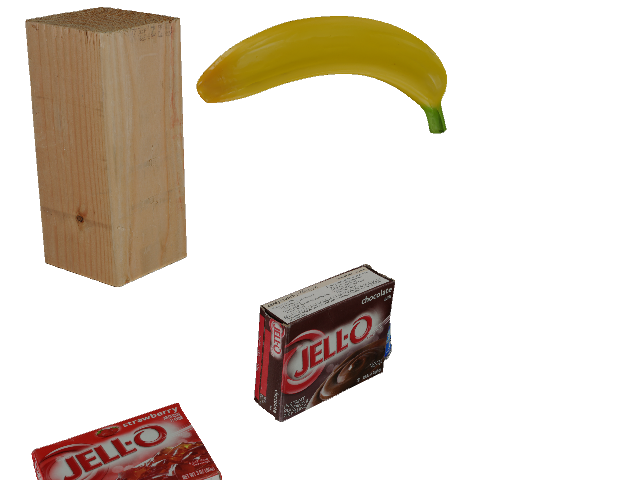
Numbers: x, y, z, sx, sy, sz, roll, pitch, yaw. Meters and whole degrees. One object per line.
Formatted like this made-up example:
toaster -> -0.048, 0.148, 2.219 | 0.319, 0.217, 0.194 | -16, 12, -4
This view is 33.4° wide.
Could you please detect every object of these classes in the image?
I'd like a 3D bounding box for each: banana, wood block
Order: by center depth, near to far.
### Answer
banana -> 0.014, -0.114, 0.703 | 0.197, 0.069, 0.037 | 4, 6, -30
wood block -> -0.174, -0.080, 0.879 | 0.091, 0.206, 0.090 | 15, 25, 31

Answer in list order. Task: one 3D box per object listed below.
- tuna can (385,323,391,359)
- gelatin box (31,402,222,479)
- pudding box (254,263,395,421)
tuna can -> 0.030, 0.097, 1.093 | 0.086, 0.034, 0.086 | -3, 26, 1
gelatin box -> -0.106, 0.130, 0.586 | 0.089, 0.030, 0.073 | -15, 29, -20
pudding box -> 0.003, 0.077, 0.824 | 0.113, 0.090, 0.039 | -22, 41, -38
